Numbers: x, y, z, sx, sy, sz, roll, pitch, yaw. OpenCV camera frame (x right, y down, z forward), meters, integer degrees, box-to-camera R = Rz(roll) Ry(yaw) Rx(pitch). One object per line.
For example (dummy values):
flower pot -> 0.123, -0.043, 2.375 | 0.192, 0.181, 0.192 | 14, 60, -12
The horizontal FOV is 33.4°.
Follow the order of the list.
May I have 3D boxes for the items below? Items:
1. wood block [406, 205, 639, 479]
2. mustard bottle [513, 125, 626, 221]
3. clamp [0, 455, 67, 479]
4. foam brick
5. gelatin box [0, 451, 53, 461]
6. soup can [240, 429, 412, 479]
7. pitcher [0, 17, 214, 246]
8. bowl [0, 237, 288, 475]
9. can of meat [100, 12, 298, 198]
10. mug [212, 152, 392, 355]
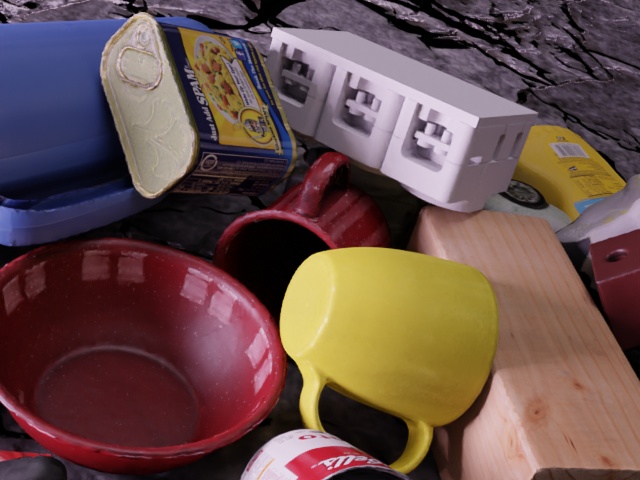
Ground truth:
wood block -> 0.112, 0.080, 0.608 | 0.090, 0.091, 0.206 | 6, 37, -18
mustard bottle -> 0.212, -0.012, 0.805 | 0.096, 0.058, 0.192 | -1, 39, -32
clamp -> -0.232, 0.109, 0.435 | 0.209, 0.036, 0.165 | -29, 41, -30
foam brick -> 0.202, 0.023, 0.621 | 0.078, 0.051, 0.053 | -20, 22, 18
gelatin box -> -0.158, 0.131, 0.468 | 0.073, 0.030, 0.089 | 9, 37, -14
soup can -> 0.005, 0.125, 0.475 | 0.068, 0.068, 0.102 | 8, -3, -15
pitcher -> -0.159, -0.070, 0.661 | 0.242, 0.145, 0.149 | -20, 88, -45
bowl -> -0.101, 0.068, 0.557 | 0.162, 0.055, 0.162 | 12, 36, -9
can of meat -> -0.069, -0.075, 0.618 | 0.083, 0.058, 0.102 | 0, 62, -47
mug -> -0.004, 0.001, 0.645 | 0.093, 0.117, 0.081 | 19, 29, 17
